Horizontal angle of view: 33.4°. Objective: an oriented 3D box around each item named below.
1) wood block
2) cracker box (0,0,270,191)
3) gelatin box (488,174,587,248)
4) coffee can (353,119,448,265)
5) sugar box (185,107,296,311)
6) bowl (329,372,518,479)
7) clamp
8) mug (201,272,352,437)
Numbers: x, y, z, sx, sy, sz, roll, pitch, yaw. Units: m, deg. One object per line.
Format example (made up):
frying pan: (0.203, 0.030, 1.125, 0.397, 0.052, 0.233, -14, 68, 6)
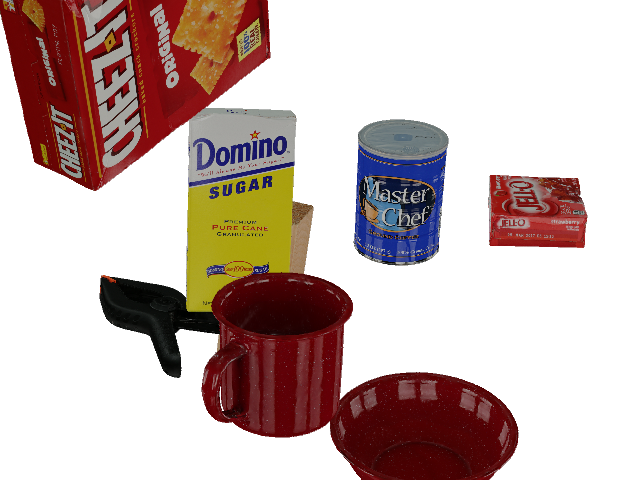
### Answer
wood block: (-0.076, 0.052, 1.444, 0.090, 0.206, 0.090, 13, 21, 10)
cracker box: (-0.124, -0.162, 0.782, 0.072, 0.164, 0.213, 25, 49, 24)
gelatin box: (0.171, -0.025, 0.852, 0.073, 0.030, 0.089, 3, 24, 8)
coffee can: (0.092, -0.057, 1.237, 0.103, 0.140, 0.103, 1, 29, -1)
sugar box: (-0.071, -0.026, 0.938, 0.093, 0.176, 0.048, 0, 16, -8)
bowl: (0.089, 0.181, 0.928, 0.162, 0.055, 0.162, -1, 28, 0)
clamp: (-0.166, 0.084, 1.124, 0.210, 0.036, 0.164, 18, 20, 28)
mug: (-0.033, 0.081, 0.707, 0.093, 0.081, 0.117, 19, 30, 32)
